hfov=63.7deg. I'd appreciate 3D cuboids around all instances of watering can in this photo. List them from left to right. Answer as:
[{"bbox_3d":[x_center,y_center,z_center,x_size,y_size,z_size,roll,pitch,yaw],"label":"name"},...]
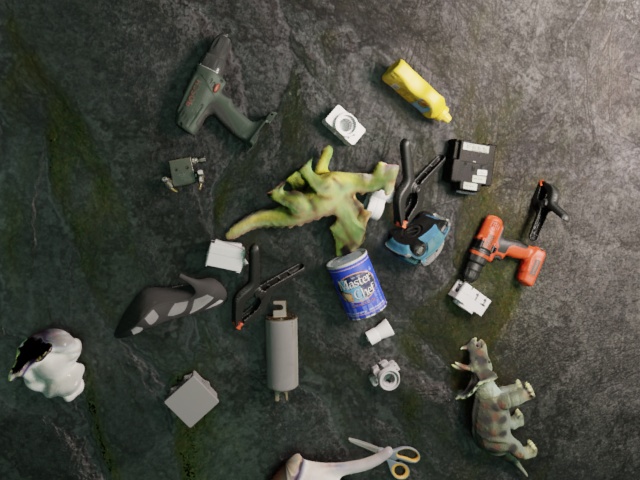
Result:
[{"bbox_3d":[0.002,0.596,1.244,0.223,0.104,0.348,38,87,-12],"label":"watering can"}]

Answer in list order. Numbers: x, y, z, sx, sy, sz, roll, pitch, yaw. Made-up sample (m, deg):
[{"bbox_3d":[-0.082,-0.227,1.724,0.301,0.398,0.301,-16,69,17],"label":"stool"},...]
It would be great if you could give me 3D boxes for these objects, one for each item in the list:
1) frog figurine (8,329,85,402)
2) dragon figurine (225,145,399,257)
[{"bbox_3d":[-0.571,0.272,1.119,0.138,0.124,0.156,-50,139,-12],"label":"frog figurine"},{"bbox_3d":[0.004,-0.060,1.190,0.408,0.123,0.241,-40,99,11],"label":"dragon figurine"}]
